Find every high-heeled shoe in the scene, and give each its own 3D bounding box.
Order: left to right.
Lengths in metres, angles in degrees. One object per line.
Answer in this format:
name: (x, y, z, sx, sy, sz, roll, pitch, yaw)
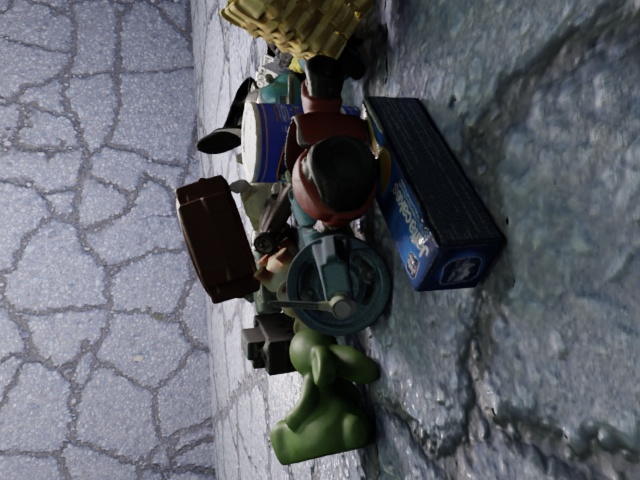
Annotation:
high-heeled shoe: (-0.180, -0.260, 1.094, 0.086, 0.249, 0.145, -17, 96, 34)

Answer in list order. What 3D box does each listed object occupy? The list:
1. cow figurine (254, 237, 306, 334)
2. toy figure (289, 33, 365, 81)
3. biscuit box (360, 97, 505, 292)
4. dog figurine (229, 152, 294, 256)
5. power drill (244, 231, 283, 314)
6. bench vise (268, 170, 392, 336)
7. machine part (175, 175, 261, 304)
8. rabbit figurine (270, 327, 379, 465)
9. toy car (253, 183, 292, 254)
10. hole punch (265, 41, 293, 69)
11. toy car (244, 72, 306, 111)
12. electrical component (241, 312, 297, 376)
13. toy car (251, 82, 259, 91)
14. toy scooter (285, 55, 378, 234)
cow figurine: (-0.036, 0.074, 0.831, 0.127, 0.085, 0.195, 46, -177, -11)
toy figure: (0.002, -0.255, 0.696, 0.180, 0.082, 0.089, -113, 11, -53)
biscuit box: (0.088, -0.049, 0.489, 0.059, 0.063, 0.203, 105, 156, -46)
dog figurine: (-0.088, -0.080, 1.006, 0.190, 0.121, 0.172, 84, -154, -56)
power drill: (-0.131, 0.052, 1.182, 0.207, 0.086, 0.232, 152, 112, -62)
bench vise: (0.014, 0.019, 0.604, 0.241, 0.129, 0.223, -92, -5, -79)
machine part: (-0.169, -0.001, 0.904, 0.201, 0.087, 0.201, -171, 64, -84)
rabbit figurine: (-0.002, 0.192, 0.704, 0.159, 0.121, 0.170, 129, 133, -54)
toy car: (-0.054, -0.062, 0.836, 0.202, 0.053, 0.089, -54, 13, 35)
hole punch: (-0.041, -0.350, 0.848, 0.115, 0.092, 0.142, 57, 159, -4)
toy car: (-0.064, -0.195, 0.822, 0.161, 0.103, 0.109, -54, -34, -82)
electrical component: (-0.055, 0.160, 0.848, 0.115, 0.134, 0.058, -148, 57, -66)
toy car: (-0.081, -0.231, 0.974, 0.202, 0.073, 0.056, -111, 29, -45)
toy scooter: (0.003, -0.076, 0.532, 0.135, 0.075, 0.184, 112, 154, -55)
